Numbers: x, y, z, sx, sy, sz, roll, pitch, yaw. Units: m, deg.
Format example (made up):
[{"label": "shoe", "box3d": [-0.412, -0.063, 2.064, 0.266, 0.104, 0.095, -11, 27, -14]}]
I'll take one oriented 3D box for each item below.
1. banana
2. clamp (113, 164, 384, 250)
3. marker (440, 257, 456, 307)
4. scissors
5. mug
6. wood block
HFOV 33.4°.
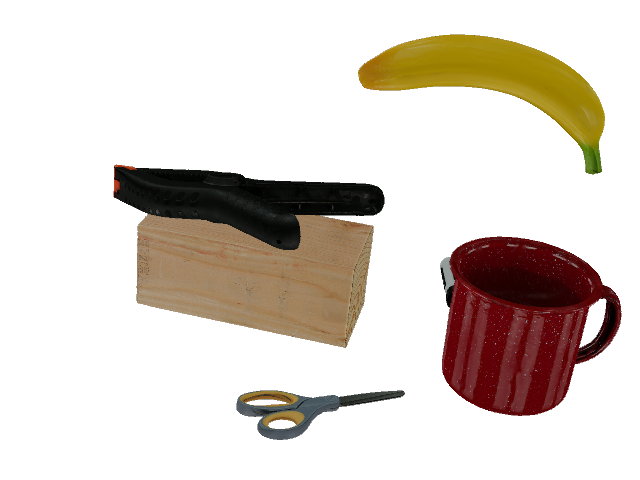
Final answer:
[{"label": "banana", "box3d": [0.128, -0.112, 0.771, 0.197, 0.069, 0.037, 20, -3, -7]}, {"label": "clamp", "box3d": [-0.072, -0.030, 0.805, 0.210, 0.036, 0.164, 8, 13, 17]}, {"label": "marker", "box3d": [0.125, 0.040, 1.005, 0.020, 0.020, 0.121, 0, 14, 4]}, {"label": "scissors", "box3d": [0.007, 0.193, 1.198, 0.201, 0.016, 0.096, 2, 23, -10]}, {"label": "mug", "box3d": [0.132, 0.054, 0.668, 0.117, 0.081, 0.093, -2, 28, -16]}, {"label": "wood block", "box3d": [-0.062, 0.024, 1.019, 0.206, 0.090, 0.090, 11, 29, 10]}]
